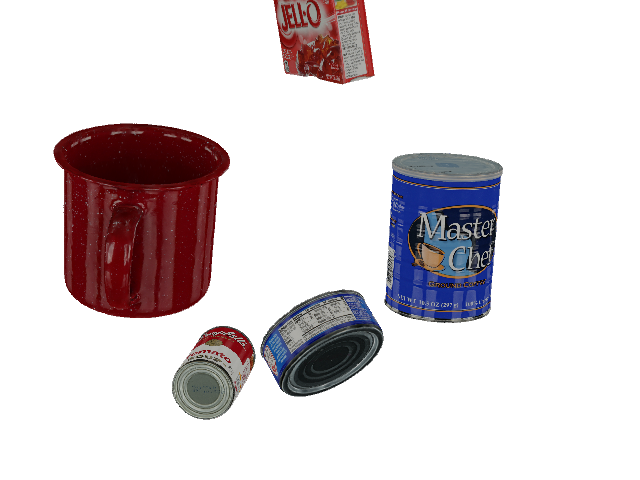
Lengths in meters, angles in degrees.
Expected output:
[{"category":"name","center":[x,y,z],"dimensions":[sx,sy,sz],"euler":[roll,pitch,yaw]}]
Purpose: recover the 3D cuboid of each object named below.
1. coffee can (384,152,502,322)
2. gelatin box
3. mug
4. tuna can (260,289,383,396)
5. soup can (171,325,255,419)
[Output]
[{"category":"coffee can","center":[0.115,-0.005,1.010],"dimensions":[0.103,0.140,0.103],"euler":[2,15,-1]},{"category":"gelatin box","center":[-0.001,-0.153,0.756],"dimensions":[0.030,0.073,0.089],"euler":[-19,22,-25]},{"category":"mug","center":[-0.098,-0.005,0.575],"dimensions":[0.093,0.081,0.117],"euler":[5,25,-4]},{"category":"tuna can","center":[0.002,0.075,0.770],"dimensions":[0.086,0.034,0.086],"euler":[-23,-31,-15]},{"category":"soup can","center":[-0.113,0.140,1.137],"dimensions":[0.068,0.068,0.102],"euler":[0,15,9]}]
